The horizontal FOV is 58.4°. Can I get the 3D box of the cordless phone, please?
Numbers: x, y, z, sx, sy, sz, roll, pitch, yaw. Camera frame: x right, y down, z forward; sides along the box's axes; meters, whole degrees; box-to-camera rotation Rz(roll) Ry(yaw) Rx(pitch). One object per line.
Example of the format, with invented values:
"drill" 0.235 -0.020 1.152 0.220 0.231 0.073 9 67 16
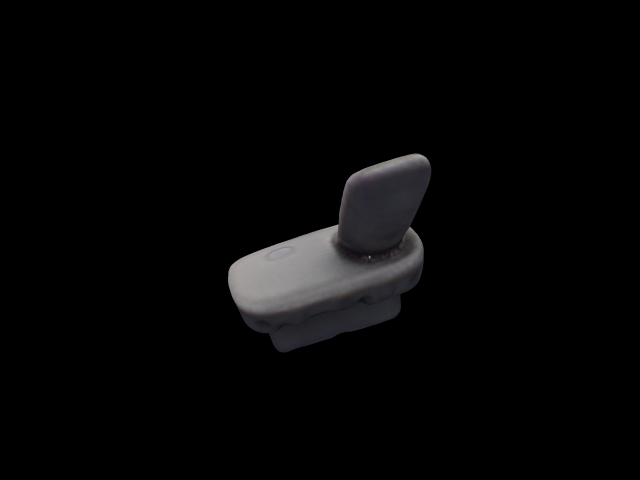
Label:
"cordless phone" 0.004 0.001 0.400 0.147 0.185 0.094 -20 66 -9
